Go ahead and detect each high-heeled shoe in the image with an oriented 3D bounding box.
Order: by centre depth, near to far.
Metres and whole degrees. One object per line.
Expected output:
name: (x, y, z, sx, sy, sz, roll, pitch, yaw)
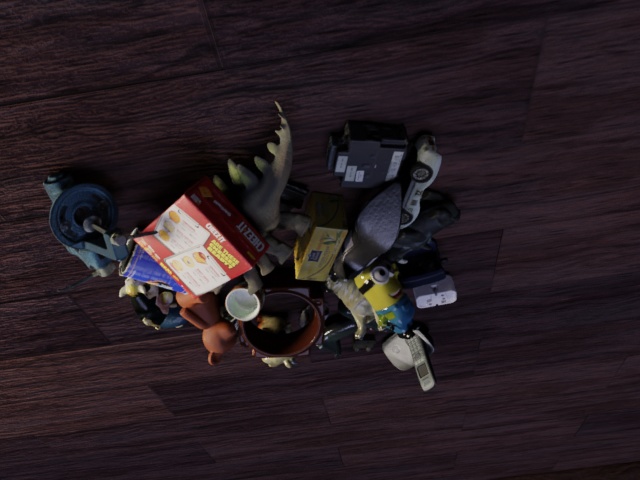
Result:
high-heeled shoe: (0.097, -0.018, 1.053, 0.086, 0.145, 0.248, 29, 110, -4)

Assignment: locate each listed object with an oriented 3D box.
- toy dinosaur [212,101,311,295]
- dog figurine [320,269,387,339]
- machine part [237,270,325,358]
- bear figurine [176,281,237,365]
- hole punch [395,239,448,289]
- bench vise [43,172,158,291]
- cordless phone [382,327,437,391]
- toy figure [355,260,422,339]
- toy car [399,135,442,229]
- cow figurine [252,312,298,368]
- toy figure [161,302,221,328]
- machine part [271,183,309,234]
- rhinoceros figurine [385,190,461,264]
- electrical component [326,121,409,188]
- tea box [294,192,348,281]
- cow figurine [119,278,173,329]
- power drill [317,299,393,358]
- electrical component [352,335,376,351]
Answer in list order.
toy dinosaur: (-0.126, -0.041, 0.980, 0.198, 0.105, 0.471, 34, 130, -7)
dog figurine: (0.095, 0.104, 1.238, 0.121, 0.172, 0.190, -30, 95, 29)
machine part: (-0.090, 0.174, 1.246, 0.201, 0.087, 0.201, -2, 119, -4)
bear figurine: (-0.236, 0.173, 1.207, 0.132, 0.120, 0.195, -21, 103, 38)
hole punch: (0.226, 0.071, 1.216, 0.142, 0.092, 0.115, -18, 142, 8)
bench vise: (-0.403, -0.008, 0.958, 0.129, 0.241, 0.223, -26, 122, -40)
cordless phone: (0.253, 0.333, 1.453, 0.088, 0.184, 0.146, 18, 134, -32)
toy figure: (0.142, 0.126, 1.143, 0.089, 0.082, 0.180, -27, 96, 23)
toy car: (0.173, -0.105, 1.006, 0.056, 0.073, 0.201, 3, 139, -10)
cow figurine: (-0.114, 0.270, 1.414, 0.127, 0.085, 0.194, 6, 138, -5)
toy figure: (-0.316, 0.173, 1.290, 0.155, 0.058, 0.064, -10, 146, -3)
machine part: (-0.083, -0.063, 1.055, 0.084, 0.039, 0.139, 16, 134, -31)
rhinoceros figurine: (0.202, -0.024, 1.116, 0.112, 0.073, 0.190, 19, 134, -38)
electrical component: (0.080, -0.150, 0.955, 0.134, 0.058, 0.114, 3, 137, -10)
tea box: (-0.002, -0.003, 1.088, 0.068, 0.098, 0.169, 5, 137, -14)
cow figurine: (-0.394, 0.127, 1.194, 0.068, 0.098, 0.167, -8, 141, 12)
power drill: (0.101, 0.231, 1.395, 0.207, 0.086, 0.232, -31, 133, 32)
electrical component: (0.125, 0.284, 1.503, 0.063, 0.021, 0.094, 0, 139, -8)
